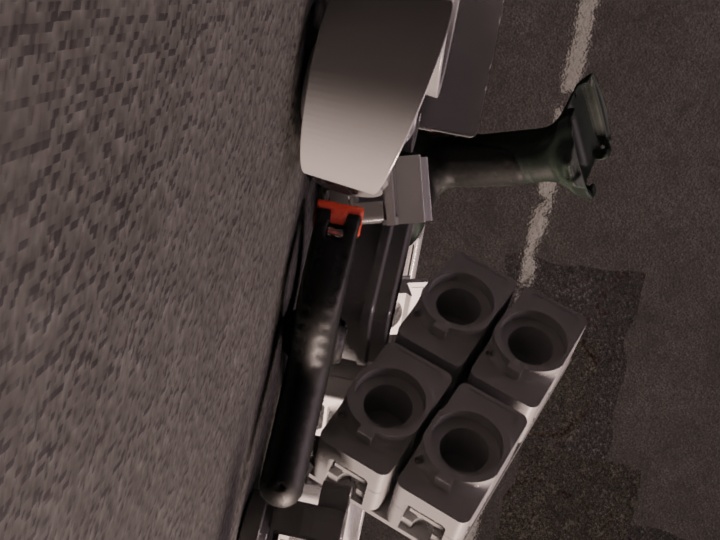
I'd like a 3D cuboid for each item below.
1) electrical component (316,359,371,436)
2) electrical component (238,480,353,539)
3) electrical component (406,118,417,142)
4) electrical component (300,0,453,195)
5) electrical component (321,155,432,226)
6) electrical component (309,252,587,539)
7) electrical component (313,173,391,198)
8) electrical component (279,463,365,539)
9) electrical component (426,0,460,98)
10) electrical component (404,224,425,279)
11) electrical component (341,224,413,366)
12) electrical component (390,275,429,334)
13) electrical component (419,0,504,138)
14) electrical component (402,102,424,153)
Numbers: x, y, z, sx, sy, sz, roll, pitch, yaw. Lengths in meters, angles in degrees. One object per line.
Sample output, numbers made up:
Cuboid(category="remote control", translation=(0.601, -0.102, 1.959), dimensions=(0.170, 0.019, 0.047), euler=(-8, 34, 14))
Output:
Cuboid(category="electrical component", translation=(0.000, 0.082, 0.779), dimensions=(0.075, 0.083, 0.047), euler=(-74, 174, -47))
Cuboid(category="electrical component", translation=(-0.040, 0.161, 0.637), dimensions=(0.058, 0.057, 0.078), euler=(84, 18, -77))
Cuboid(category="electrical component", translation=(0.008, -0.094, 0.689), dimensions=(0.062, 0.048, 0.048), euler=(-52, 155, -64))
Cuboid(category="electrical component", translation=(0.006, -0.087, 0.528), dimensions=(0.099, 0.064, 0.099), euler=(11, 90, -86))
Cuboid(category="electrical component", translation=(0.011, -0.049, 0.677), dimensions=(0.081, 0.064, 0.042), euler=(-20, 107, -80))
Cuboid(category="electrical component", translation=(0.063, 0.080, 0.710), dimensions=(0.186, 0.105, 0.060), euler=(-51, 162, -36))
Cuboid(category="electrical component", translation=(-0.001, -0.074, 0.608), dimensions=(0.045, 0.045, 0.055), euler=(81, 21, -79))
Cuboid(category="electrical component", translation=(-0.026, 0.183, 0.868), dimensions=(0.150, 0.062, 0.089), euler=(-67, 168, -71))
Cuboid(category="electrical component", translation=(0.027, -0.161, 0.636), dimensions=(0.108, 0.060, 0.108), euler=(11, 90, -86))
Cuboid(category="electrical component", translation=(0.021, -0.017, 0.952), dimensions=(0.061, 0.062, 0.096), euler=(-72, 172, -58))
Cuboid(category="electrical component", translation=(0.000, 0.000, 0.741), dimensions=(0.078, 0.057, 0.113), euler=(95, 8, -59))
Cuboid(category="electrical component", translation=(0.009, 0.018, 0.841), dimensions=(0.063, 0.081, 0.042), euler=(-110, -157, -51))
Cuboid(category="electrical component", translation=(0.058, -0.180, 0.801), dimensions=(0.061, 0.089, 0.150), euler=(-46, 147, -83))
Cuboid(category="electrical component", translation=(0.019, -0.113, 0.750), dimensions=(0.055, 0.047, 0.055), euler=(12, 90, -86))
